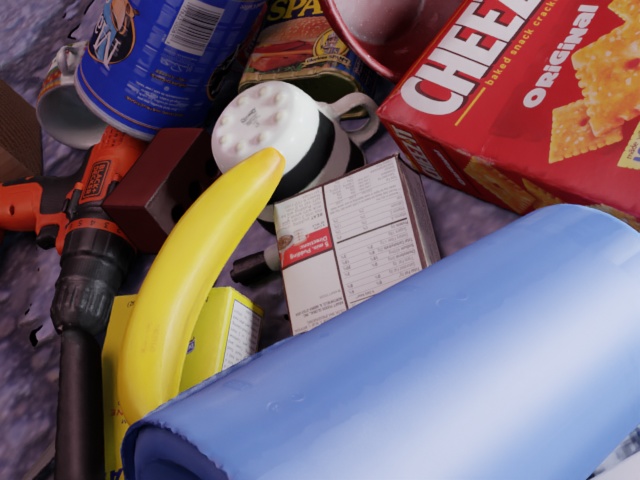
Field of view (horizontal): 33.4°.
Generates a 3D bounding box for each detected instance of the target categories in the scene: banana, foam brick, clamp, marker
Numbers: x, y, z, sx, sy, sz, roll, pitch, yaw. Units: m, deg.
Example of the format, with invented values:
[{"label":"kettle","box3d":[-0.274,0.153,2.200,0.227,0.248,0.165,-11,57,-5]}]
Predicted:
[{"label":"banana","box3d":[-0.072,0.032,0.605,0.070,0.037,0.197,1,59,26]},{"label":"foam brick","box3d":[-0.101,-0.033,0.738,0.051,0.053,0.078,2,50,43]},{"label":"clamp","box3d":[-0.133,0.154,0.578,0.210,0.036,0.164,33,87,38]},{"label":"marker","box3d":[-0.005,0.001,0.681,0.121,0.020,0.020,-24,48,18]}]

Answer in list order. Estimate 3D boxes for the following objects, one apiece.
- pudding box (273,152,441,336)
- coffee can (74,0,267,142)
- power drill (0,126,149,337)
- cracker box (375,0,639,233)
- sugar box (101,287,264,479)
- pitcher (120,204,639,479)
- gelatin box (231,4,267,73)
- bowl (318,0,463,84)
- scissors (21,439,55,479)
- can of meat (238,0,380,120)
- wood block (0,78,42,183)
[{"label":"pudding box","box3d":[0.024,0.016,0.623,0.090,0.039,0.113,-21,63,19]},{"label":"coffee can","box3d":[-0.104,-0.154,0.763,0.140,0.102,0.103,-57,35,34]},{"label":"power drill","box3d":[-0.212,0.002,0.798,0.188,0.057,0.184,-9,51,26]},{"label":"cracker box","box3d":[0.159,-0.086,0.596,0.214,0.072,0.164,29,77,45]},{"label":"sugar box","box3d":[-0.093,0.118,0.624,0.093,0.048,0.176,-7,60,30]},{"label":"pitcher","box3d":[0.041,0.075,0.461,0.242,0.145,0.149,-29,74,-33]},{"label":"gelatin box","box3d":[-0.066,-0.173,0.843,0.089,0.030,0.073,24,74,43]},{"label":"bowl","box3d":[0.051,-0.174,0.688,0.055,0.162,0.162,2,58,57]},{"label":"scissors","box3d":[-0.118,0.094,0.692,0.096,0.016,0.201,17,69,41]},{"label":"can of meat","box3d":[-0.001,-0.132,0.751,0.102,0.057,0.084,0,61,34]},{"label":"wood block","box3d":[-0.346,-0.055,0.908,0.206,0.090,0.091,-29,46,14]}]
